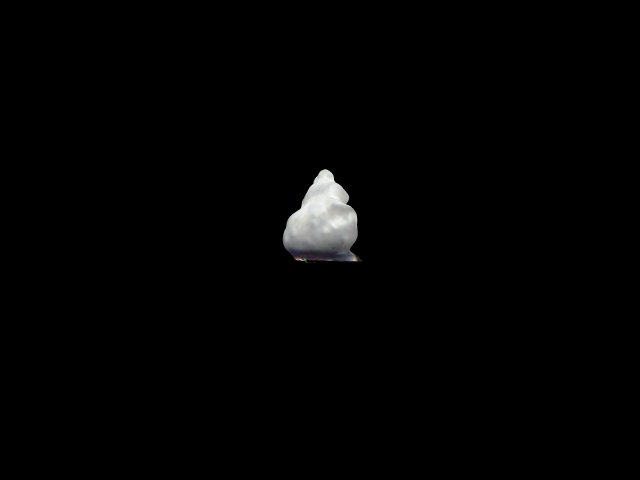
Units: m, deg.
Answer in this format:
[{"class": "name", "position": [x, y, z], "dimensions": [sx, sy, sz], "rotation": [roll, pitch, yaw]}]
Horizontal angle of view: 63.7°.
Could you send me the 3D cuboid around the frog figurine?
[{"class": "frog figurine", "position": [0.003, -0.043, 0.850], "dimensions": [0.122, 0.160, 0.137], "rotation": [5, -8, -36]}]
